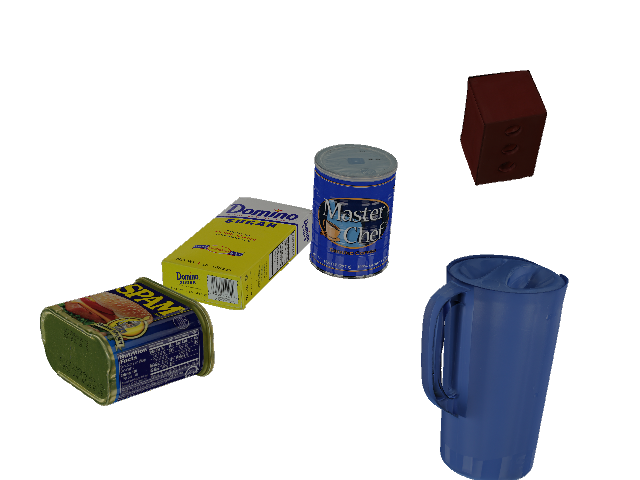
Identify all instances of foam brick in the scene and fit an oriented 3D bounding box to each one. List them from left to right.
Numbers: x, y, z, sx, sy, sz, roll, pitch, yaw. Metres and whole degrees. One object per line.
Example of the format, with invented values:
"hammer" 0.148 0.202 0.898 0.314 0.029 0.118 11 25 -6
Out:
"foam brick" 0.148 -0.092 0.872 0.053 0.051 0.078 -9 -36 -4

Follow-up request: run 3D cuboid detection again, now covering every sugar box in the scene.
"sugar box" -0.084 0.009 1.133 0.093 0.048 0.176 11 31 20

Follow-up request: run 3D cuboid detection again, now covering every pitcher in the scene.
"pitcher" 0.190 0.146 1.202 0.149 0.243 0.145 6 17 10

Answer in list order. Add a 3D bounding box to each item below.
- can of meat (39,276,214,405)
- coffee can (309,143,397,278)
"can of meat" -0.139 0.071 0.759 0.083 0.057 0.102 -16 24 -39
"coffee can" 0.040 -0.037 1.339 0.103 0.140 0.103 3 28 -2
